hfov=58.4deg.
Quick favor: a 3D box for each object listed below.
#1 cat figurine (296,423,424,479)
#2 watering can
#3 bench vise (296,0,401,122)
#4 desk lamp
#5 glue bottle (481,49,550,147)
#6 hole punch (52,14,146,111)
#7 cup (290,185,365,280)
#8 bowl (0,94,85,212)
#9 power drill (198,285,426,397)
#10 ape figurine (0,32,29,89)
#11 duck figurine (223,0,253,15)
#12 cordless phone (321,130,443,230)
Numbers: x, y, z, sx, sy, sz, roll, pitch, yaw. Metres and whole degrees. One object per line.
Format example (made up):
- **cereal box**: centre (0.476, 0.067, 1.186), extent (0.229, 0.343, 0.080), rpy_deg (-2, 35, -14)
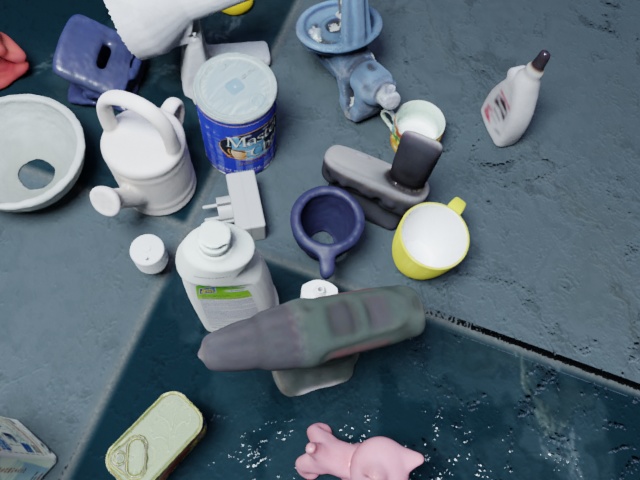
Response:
- **cat figurine**: centre (0.041, 0.242, 0.622), extent (0.127, 0.118, 0.067), rpy_deg (16, 68, 2)
- **watering can**: centre (-0.213, -0.106, 0.697), extent (0.101, 0.194, 0.173), rpy_deg (2, 68, -4)
- **bench vise**: centre (0.055, -0.284, 0.780), extent (0.207, 0.220, 0.122), rpy_deg (40, 70, 11)
- **desk lamp**: centre (-0.165, -0.285, 0.763), extent (0.203, 0.213, 0.118), rpy_deg (-9, 69, -9)
- **glue bottle**: centre (0.275, -0.203, 0.793), extent (0.037, 0.173, 0.078), rpy_deg (-17, 70, -11)
- **hole punch**: centre (-0.305, -0.249, 0.801), extent (0.101, 0.091, 0.108), rpy_deg (8, 68, -2)
- **cup**: centre (0.007, 0.003, 0.728), extent (0.091, 0.095, 0.118), rpy_deg (1, 68, -5)
- **bowl**: centre (-0.381, -0.101, 0.744), extent (0.167, 0.075, 0.167), rpy_deg (2, 68, -4)
- **power drill**: centre (-0.007, 0.114, 0.620), extent (0.230, 0.208, 0.075), rpy_deg (-14, 70, -11)
- **ape figurine**: centre (-0.451, -0.261, 0.792), extent (0.078, 0.092, 0.076), rpy_deg (1, 68, -4)
- **duck figurine**: centre (-0.147, -0.414, 0.885), extent (0.078, 0.086, 0.104), rpy_deg (-33, 75, -16)
- **cordless phone**: centre (0.079, -0.101, 0.727), extent (0.147, 0.185, 0.094), rpy_deg (21, 68, 3)
